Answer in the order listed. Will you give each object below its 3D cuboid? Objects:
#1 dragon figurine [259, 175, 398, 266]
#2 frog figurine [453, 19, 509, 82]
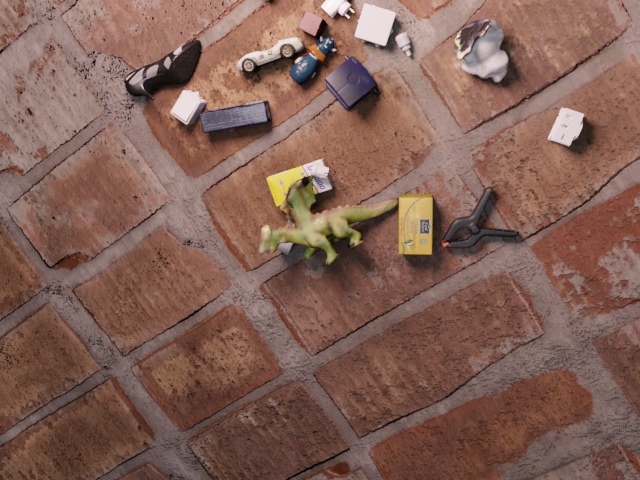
[{"bbox_3d":[0.004,-0.074,1.469,0.411,0.124,0.239,-37,113,-2],"label":"dragon figurine"},{"bbox_3d":[0.435,-0.496,1.357,0.158,0.124,0.136,24,101,-36],"label":"frog figurine"}]
